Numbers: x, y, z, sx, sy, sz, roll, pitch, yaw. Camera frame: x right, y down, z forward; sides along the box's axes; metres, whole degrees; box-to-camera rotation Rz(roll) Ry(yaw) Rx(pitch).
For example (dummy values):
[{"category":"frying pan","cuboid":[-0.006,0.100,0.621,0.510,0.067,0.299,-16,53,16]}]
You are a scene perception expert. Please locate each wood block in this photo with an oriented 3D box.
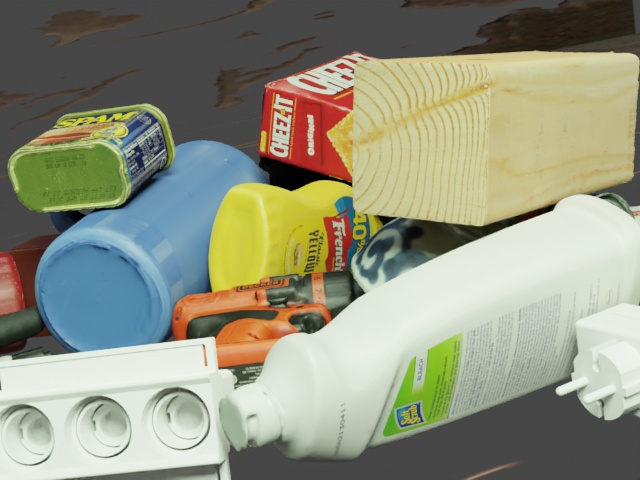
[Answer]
[{"category":"wood block","cuboid":[0.117,-0.071,0.671,0.091,0.090,0.205,9,14,38]}]

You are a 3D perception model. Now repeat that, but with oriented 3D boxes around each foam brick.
[{"category":"foam brick","cuboid":[-0.222,0.038,0.907,0.053,0.078,0.051,-5,11,14]}]

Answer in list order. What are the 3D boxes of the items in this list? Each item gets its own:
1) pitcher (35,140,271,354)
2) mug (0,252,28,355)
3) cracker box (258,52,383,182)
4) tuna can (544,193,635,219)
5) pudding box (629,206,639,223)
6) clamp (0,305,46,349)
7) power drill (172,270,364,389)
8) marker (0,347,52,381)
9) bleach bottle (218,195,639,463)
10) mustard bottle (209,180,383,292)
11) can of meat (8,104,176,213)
[{"category":"pitcher","cuboid":[-0.139,0.004,0.872,0.149,0.145,0.242,-16,12,19]},{"category":"mug","cuboid":[-0.284,0.060,0.855,0.081,0.093,0.117,-9,-25,-24]},{"category":"cracker box","cuboid":[0.081,-0.095,0.896,0.214,0.072,0.163,19,26,25]},{"category":"tuna can","cuboid":[0.178,0.012,0.710,0.034,0.086,0.085,1,15,45]},{"category":"pudding box","cuboid":[0.257,0.001,0.814,0.090,0.039,0.113,-5,14,14]},{"category":"clamp","cuboid":[-0.270,0.077,0.750,0.120,0.039,0.171,21,47,-4]},{"category":"power drill","cuboid":[-0.014,0.065,0.683,0.184,0.057,0.187,-10,10,4]},{"category":"marker","cuboid":[-0.257,0.100,0.784,0.121,0.020,0.020,-12,13,-13]},{"category":"bleach bottle","cuboid":[0.062,0.052,0.569,0.250,0.102,0.068,-15,33,-31]},{"category":"mustard bottle","cuboid":[-0.005,0.001,0.853,0.058,0.096,0.191,14,13,35]},{"category":"can of meat","cuboid":[-0.175,-0.061,0.817,0.102,0.057,0.083,-5,23,19]}]
